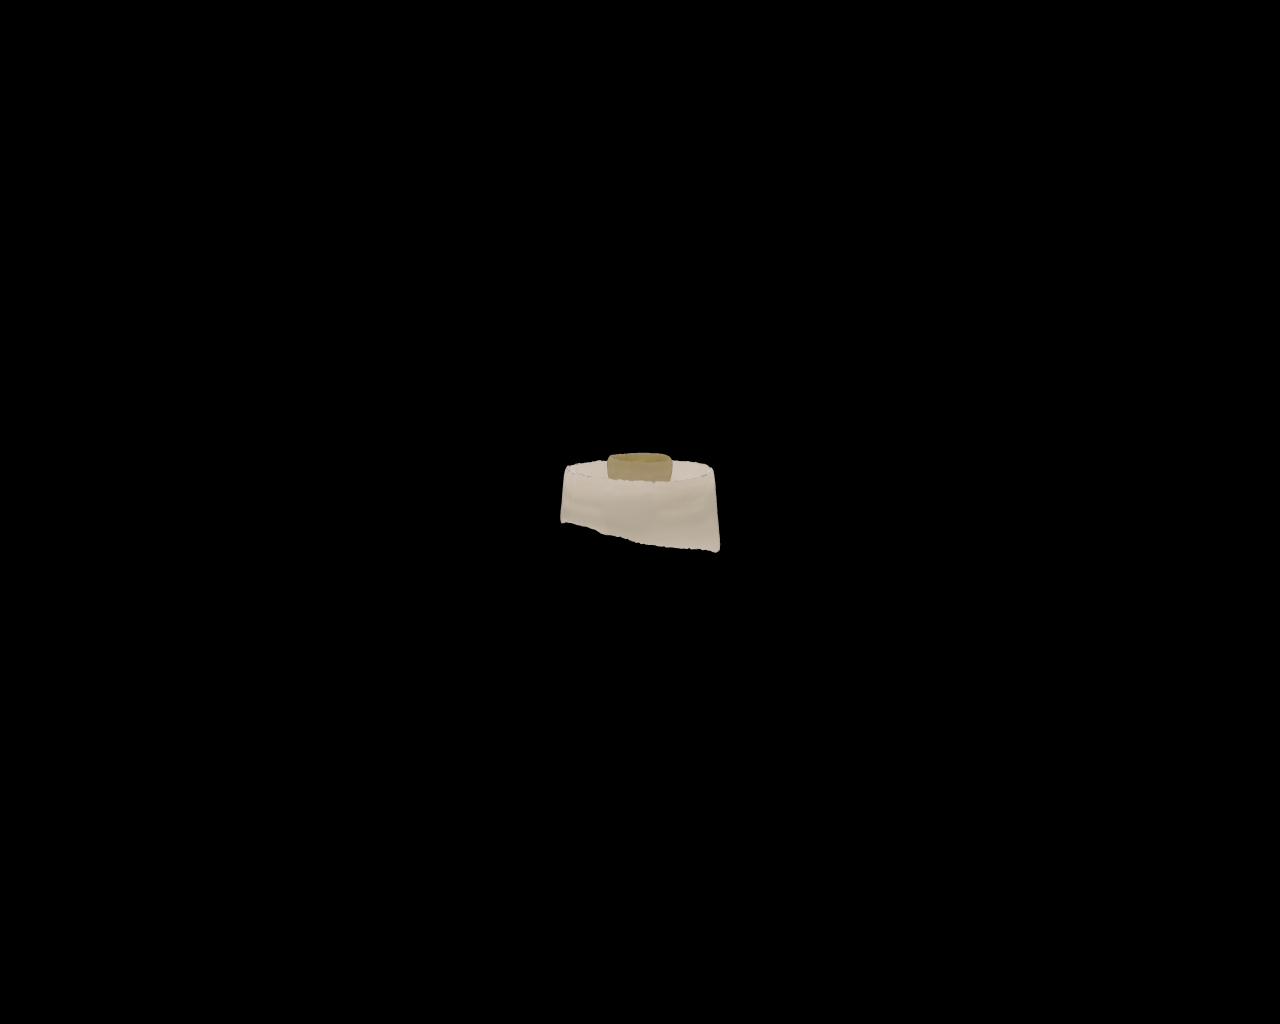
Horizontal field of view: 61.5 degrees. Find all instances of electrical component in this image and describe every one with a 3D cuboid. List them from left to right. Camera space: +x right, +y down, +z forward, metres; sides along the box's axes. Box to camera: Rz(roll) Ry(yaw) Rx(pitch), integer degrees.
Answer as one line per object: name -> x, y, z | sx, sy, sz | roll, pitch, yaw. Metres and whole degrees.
electrical component -> 0.001, -0.003, 0.650 | 0.099, 0.064, 0.099 | 0, 11, 0
